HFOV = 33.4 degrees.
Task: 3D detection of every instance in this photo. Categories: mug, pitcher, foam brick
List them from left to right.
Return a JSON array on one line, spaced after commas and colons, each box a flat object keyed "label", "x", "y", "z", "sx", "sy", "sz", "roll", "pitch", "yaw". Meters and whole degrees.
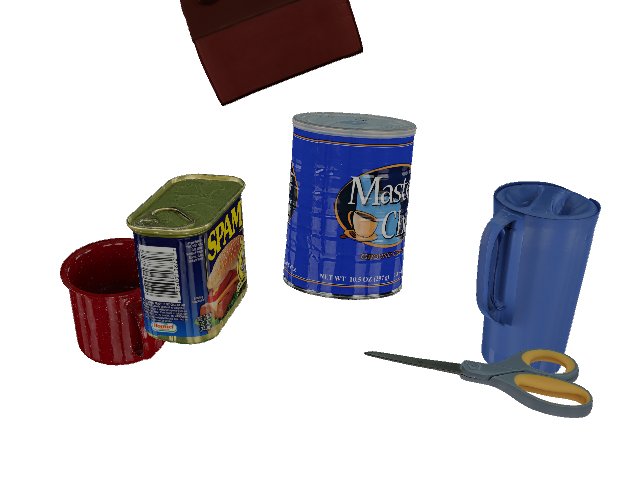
[{"label": "mug", "x": -0.172, "y": 0.061, "z": 0.938, "sx": 0.093, "sy": 0.081, "sz": 0.117, "roll": -20, "pitch": 37, "yaw": -28}, {"label": "foam brick", "x": -0.026, "y": -0.113, "z": 0.526, "sx": 0.078, "sy": 0.053, "sz": 0.051, "roll": -21, "pitch": -32, "yaw": 4}, {"label": "pitcher", "x": 0.269, "y": 0.055, "z": 1.381, "sx": 0.149, "sy": 0.243, "sz": 0.145, "roll": 5, "pitch": 23, "yaw": 3}]

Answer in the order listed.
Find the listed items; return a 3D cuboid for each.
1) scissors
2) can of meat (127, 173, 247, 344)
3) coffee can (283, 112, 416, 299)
[{"label": "scissors", "x": 0.149, "y": 0.111, "z": 0.966, "sx": 0.202, "sy": 0.016, "sz": 0.096, "roll": 17, "pitch": 30, "yaw": 16}, {"label": "can of meat", "x": -0.086, "y": 0.011, "z": 0.726, "sx": 0.057, "sy": 0.084, "sz": 0.102, "roll": 4, "pitch": 24, "yaw": 14}, {"label": "coffee can", "x": 0.023, "y": -0.032, "z": 0.898, "sx": 0.103, "sy": 0.140, "sz": 0.103, "roll": 4, "pitch": 14, "yaw": -1}]
